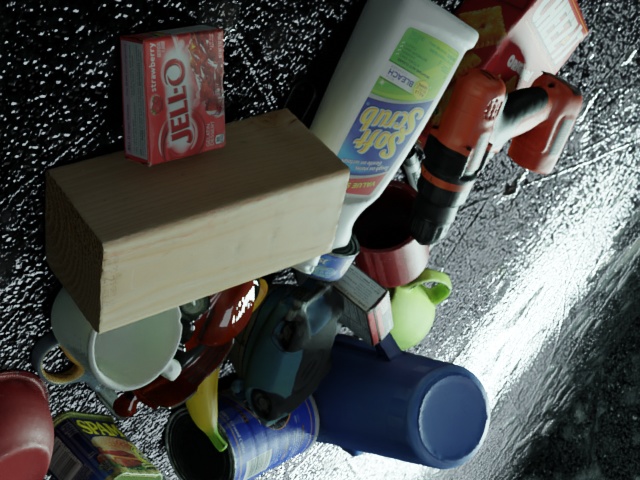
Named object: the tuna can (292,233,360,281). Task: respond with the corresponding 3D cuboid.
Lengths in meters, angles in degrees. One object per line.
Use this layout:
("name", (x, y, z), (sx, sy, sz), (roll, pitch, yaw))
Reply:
("tuna can", (-0.007, 0.001, 1.020), (0.085, 0.086, 0.034), (-8, 134, -56))

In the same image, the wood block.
("wood block", (-0.092, -0.019, 0.801), (0.205, 0.091, 0.090), (-19, 139, -32))

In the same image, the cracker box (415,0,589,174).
("cracker box", (0.175, -0.174, 1.094), (0.214, 0.072, 0.164), (-52, 154, 4))

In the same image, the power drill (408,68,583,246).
("power drill", (0.171, -0.088, 1.050), (0.187, 0.057, 0.185), (-19, 138, -45))

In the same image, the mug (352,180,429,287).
("mug", (0.059, -0.001, 1.125), (0.117, 0.093, 0.081), (-10, 145, 7))

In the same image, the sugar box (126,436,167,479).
("sugar box", (-0.229, 0.274, 1.022), (0.176, 0.093, 0.048), (-33, 151, -31))

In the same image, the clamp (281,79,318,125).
("clamp", (-0.048, -0.059, 0.925), (0.120, 0.039, 0.171), (-31, 147, -25))

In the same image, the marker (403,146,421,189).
("marker", (0.104, -0.073, 1.179), (0.020, 0.020, 0.121), (-46, 155, -8))

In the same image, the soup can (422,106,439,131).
("soup can", (0.052, -0.103, 0.994), (0.102, 0.069, 0.068), (-49, 155, -1))

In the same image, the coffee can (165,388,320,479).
("coffee can", (-0.083, 0.208, 1.162), (0.140, 0.103, 0.103), (-18, 140, -49))

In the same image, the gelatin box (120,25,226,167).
("gelatin box", (-0.102, -0.102, 0.747), (0.073, 0.030, 0.089), (-20, 118, -45))

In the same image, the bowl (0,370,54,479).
("bowl", (-0.274, 0.185, 0.869), (0.162, 0.055, 0.162), (-38, 153, -24))

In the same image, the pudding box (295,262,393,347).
("pudding box", (0.023, 0.051, 1.105), (0.039, 0.114, 0.090), (-46, 156, -17))

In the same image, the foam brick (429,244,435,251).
("foam brick", (0.101, -0.015, 1.218), (0.053, 0.051, 0.078), (-46, 155, -8))

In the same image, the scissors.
("scissors", (-0.188, 0.108, 0.951), (0.096, 0.016, 0.201), (-48, 155, -4))

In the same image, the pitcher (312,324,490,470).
("pitcher", (0.070, 0.168, 1.177), (0.149, 0.243, 0.145), (33, 74, -27))

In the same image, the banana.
("banana", (-0.099, 0.111, 1.043), (0.037, 0.070, 0.198), (-45, 152, -60))

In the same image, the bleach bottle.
("bleach bottle", (0.039, -0.087, 0.922), (0.102, 0.068, 0.251), (21, 96, -38))

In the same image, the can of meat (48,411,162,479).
("can of meat", (-0.203, 0.208, 0.983), (0.057, 0.084, 0.102), (-52, 155, 3))
